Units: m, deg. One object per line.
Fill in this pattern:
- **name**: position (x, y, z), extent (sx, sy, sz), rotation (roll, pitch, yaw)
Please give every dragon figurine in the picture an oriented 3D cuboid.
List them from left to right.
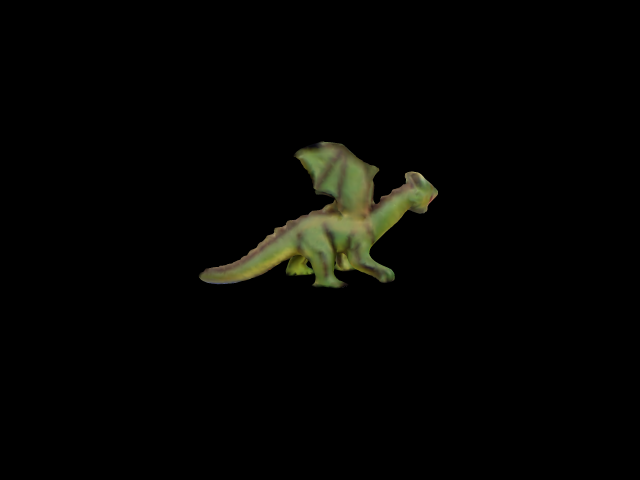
- **dragon figurine**: position (0.003, -0.043, 0.850), extent (0.411, 0.240, 0.124), rotation (-3, 16, -9)
